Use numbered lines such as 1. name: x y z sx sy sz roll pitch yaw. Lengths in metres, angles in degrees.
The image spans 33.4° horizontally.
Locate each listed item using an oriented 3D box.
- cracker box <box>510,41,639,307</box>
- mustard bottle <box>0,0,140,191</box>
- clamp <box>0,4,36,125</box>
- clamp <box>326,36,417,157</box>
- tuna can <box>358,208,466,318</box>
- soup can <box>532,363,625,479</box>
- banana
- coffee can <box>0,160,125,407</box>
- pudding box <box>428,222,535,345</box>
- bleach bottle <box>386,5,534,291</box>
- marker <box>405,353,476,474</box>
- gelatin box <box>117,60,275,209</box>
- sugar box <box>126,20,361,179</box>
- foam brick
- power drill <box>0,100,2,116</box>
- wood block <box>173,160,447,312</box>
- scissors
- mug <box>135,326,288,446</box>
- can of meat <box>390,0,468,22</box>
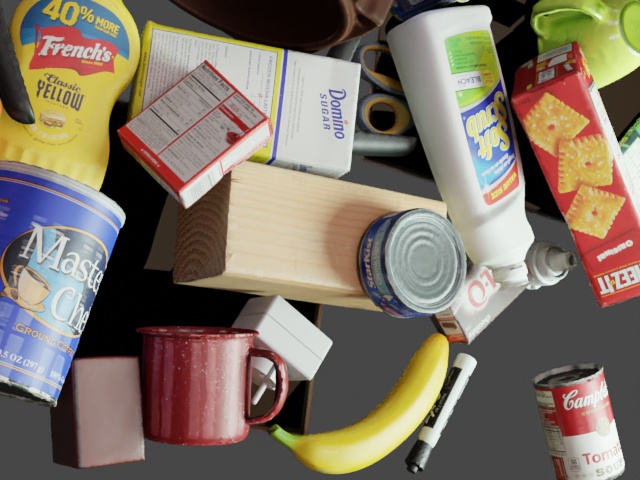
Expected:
1. cracker box: 0.250 -0.066 1.005 0.213 0.072 0.164 65 19 -13
2. mustard bottle: -0.184 -0.130 0.783 0.096 0.058 0.191 19 73 -17
3. clamp: -0.224 -0.202 0.742 0.210 0.036 0.164 42 71 -2
4. clamp: 0.006 -0.089 0.910 0.171 0.039 0.120 -42 97 -22
5. tuna can: 0.074 0.018 0.842 0.086 0.034 0.086 5 80 -33
6. soup can: 0.249 0.177 1.027 0.068 0.069 0.102 -16 94 -34
7. banana: 0.050 0.149 0.917 0.197 0.037 0.069 -25 101 -33
8. coffee can: -0.204 0.031 0.725 0.102 0.103 0.140 26 71 -28
9. pudding box: 0.139 0.030 0.988 0.113 0.039 0.090 -38 105 -31
10. bleach bottle: 0.141 -0.080 0.956 0.102 0.068 0.251 -15 87 -40
11. marker: 0.109 0.157 0.966 0.020 0.020 0.121 42 64 -22
12. gelatin box: -0.090 -0.078 0.778 0.089 0.030 0.073 -41 68 -14
13. sugar box: -0.060 -0.108 0.844 0.176 0.048 0.093 10 79 -17
14. foam brick: -0.162 0.122 0.772 0.051 0.053 0.078 -2 86 -34
15. power drill: -0.314 -0.098 0.675 0.187 0.057 0.184 42 70 -8
16. wood block: -0.005 0.001 0.867 0.205 0.090 0.091 10 78 -32
17. scissors: 0.106 -0.113 0.998 0.201 0.016 0.096 28 71 -27
18. mug: -0.081 0.108 0.796 0.117 0.093 0.081 1 88 10
19. can of meat: 0.114 -0.250 0.978 0.102 0.084 0.057 -46 109 -29
